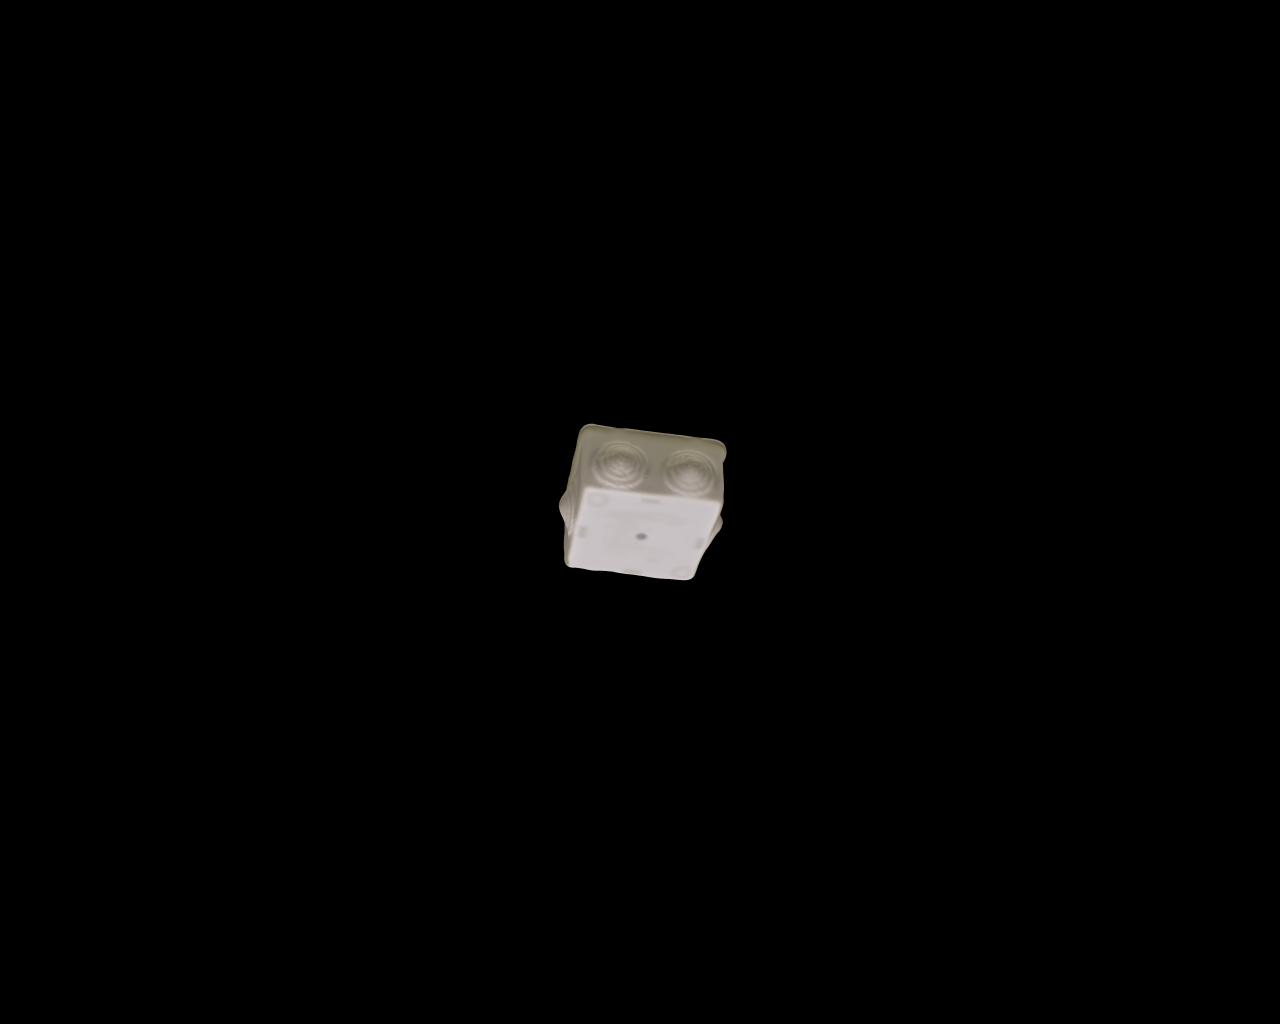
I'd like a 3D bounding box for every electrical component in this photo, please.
[{"bbox_3d":[0.001,-0.003,0.650,0.100,0.048,0.099,7,-39,-9],"label":"electrical component"}]
